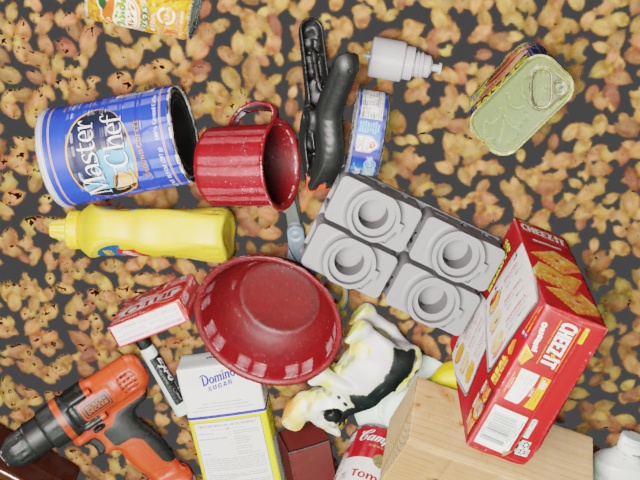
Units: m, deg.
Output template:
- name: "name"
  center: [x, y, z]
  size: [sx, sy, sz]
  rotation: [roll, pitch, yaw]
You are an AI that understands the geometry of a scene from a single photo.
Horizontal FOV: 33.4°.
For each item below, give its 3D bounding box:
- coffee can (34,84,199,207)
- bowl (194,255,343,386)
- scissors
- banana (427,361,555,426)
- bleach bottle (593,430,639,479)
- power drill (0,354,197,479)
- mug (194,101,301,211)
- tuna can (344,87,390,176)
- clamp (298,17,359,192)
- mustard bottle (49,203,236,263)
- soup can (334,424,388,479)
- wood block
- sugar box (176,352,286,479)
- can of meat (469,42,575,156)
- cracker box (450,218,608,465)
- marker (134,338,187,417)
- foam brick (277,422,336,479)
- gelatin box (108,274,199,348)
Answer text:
- name: "coffee can"
  center: [-0.202, -0.095, 1.081]
  size: [0.140, 0.102, 0.103]
  rotation: [-10, 110, 8]
- name: "bowl"
  center: [-0.050, 0.075, 1.139]
  size: [0.162, 0.055, 0.162]
  rotation: [6, 119, 11]
- name: "scissors"
  center: [-0.008, 0.001, 1.150]
  size: [0.096, 0.016, 0.202]
  rotation: [9, 112, 0]
- name: "banana"
  center: [0.203, 0.184, 1.192]
  size: [0.197, 0.037, 0.070]
  rotation: [31, 119, -10]
- name: "bleach bottle"
  center: [0.311, 0.331, 1.229]
  size: [0.102, 0.068, 0.251]
  rotation: [15, 109, -2]
- name: "power drill"
  center: [-0.242, 0.247, 1.216]
  size: [0.184, 0.057, 0.187]
  rotation: [-34, 110, -8]
- name: "mug"
  center: [-0.073, -0.087, 1.083]
  size: [0.082, 0.093, 0.117]
  rotation: [0, 73, 23]
- name: "tuna can"
  center: [0.047, -0.107, 1.065]
  size: [0.033, 0.086, 0.086]
  rotation: [9, 112, -1]
- name: "clamp"
  center: [0.000, -0.133, 1.061]
  size: [0.039, 0.120, 0.172]
  rotation: [-1, 127, -16]
- name: "mustard bottle"
  center: [-0.188, -0.008, 1.118]
  size: [0.191, 0.096, 0.058]
  rotation: [3, 87, 4]
- name: "soup can"
  center: [0.052, 0.265, 1.193]
  size: [0.068, 0.102, 0.068]
  rotation: [11, 128, 15]
- name: "wood block"
  center: [0.180, 0.238, 1.151]
  size: [0.206, 0.090, 0.091]
  rotation: [20, 135, -4]
- name: "sugar box"
  center: [-0.100, 0.212, 1.224]
  size: [0.093, 0.048, 0.176]
  rotation: [-8, 108, 6]
- name: "can of meat"
  center: [0.193, -0.141, 1.040]
  size: [0.057, 0.084, 0.102]
  rotation: [41, 109, -11]
- name: "cracker box"
  center: [0.201, 0.095, 1.063]
  size: [0.072, 0.213, 0.164]
  rotation: [22, 112, -6]
- name: "marker"
  center: [-0.184, 0.149, 1.219]
  size: [0.020, 0.020, 0.121]
  rotation: [-23, 108, 13]
- name: "foam brick"
  center: [-0.012, 0.257, 1.222]
  size: [0.051, 0.053, 0.078]
  rotation: [-15, 112, -12]
- name: "gelatin box"
  center: [-0.179, 0.076, 1.161]
  size: [0.089, 0.073, 0.030]
  rotation: [-22, 108, 13]
